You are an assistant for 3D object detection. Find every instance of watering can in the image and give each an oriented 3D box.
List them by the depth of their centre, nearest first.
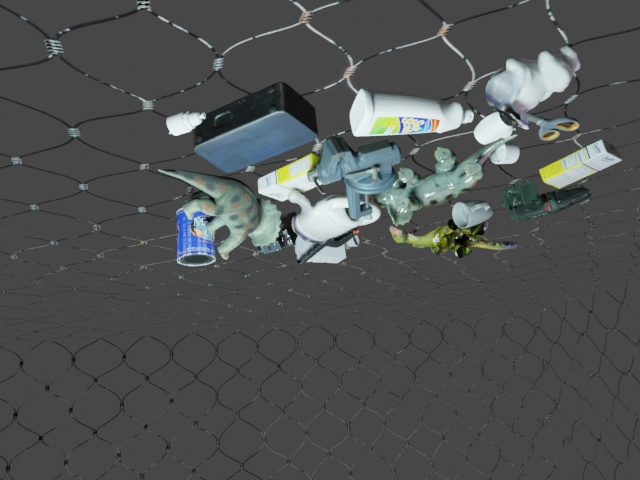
[{"bbox_3d":[0.004,-0.070,1.393,0.347,0.105,0.221,7,157,-40],"label":"watering can"}]

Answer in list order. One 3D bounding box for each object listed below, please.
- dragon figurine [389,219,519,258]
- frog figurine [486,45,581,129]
[{"bbox_3d":[0.428,0.001,1.732,0.410,0.123,0.242,9,176,-19],"label":"dragon figurine"},{"bbox_3d":[0.391,-0.299,0.954,0.136,0.125,0.158,22,109,-37],"label":"frog figurine"}]
